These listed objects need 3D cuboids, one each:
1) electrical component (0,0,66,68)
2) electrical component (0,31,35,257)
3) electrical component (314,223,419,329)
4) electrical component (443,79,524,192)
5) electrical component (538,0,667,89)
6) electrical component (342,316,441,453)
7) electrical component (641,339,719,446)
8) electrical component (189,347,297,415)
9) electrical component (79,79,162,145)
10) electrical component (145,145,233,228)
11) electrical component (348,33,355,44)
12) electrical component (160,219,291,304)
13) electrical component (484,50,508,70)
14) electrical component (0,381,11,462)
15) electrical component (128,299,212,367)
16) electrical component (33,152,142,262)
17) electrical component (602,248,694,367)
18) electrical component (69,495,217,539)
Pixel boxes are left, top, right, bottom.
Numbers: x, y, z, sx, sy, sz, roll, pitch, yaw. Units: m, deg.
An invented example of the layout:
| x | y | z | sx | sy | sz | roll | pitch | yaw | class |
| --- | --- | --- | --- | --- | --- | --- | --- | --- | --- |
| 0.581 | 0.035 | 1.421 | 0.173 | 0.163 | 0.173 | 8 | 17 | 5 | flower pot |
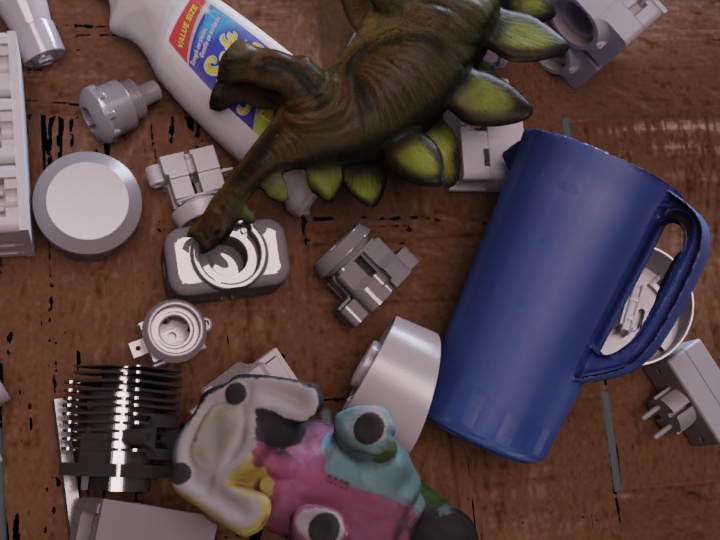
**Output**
| x | y | z | sx | sy | sz | roll | pitch | yaw | class |
| --- | --- | --- | --- | --- | --- | --- | --- | --- | --- |
| -0.262 | -0.194 | 0.855 | 0.044 | 0.044 | 0.065 | -23 | 89 | -17 | electrical component |
| -0.281 | -0.090 | 0.801 | 0.062 | 0.089 | 0.150 | -4 | 80 | -15 | electrical component |
| 0.000 | 0.000 | 0.869 | 0.057 | 0.058 | 0.078 | 46 | 72 | -4 | electrical component |
| 0.105 | -0.115 | 0.922 | 0.056 | 0.050 | 0.089 | -1 | 79 | -14 | electrical component |
| 0.162 | -0.256 | 0.937 | 0.060 | 0.105 | 0.186 | -41 | 90 | -18 | electrical component |
| 0.028 | 0.088 | 0.837 | 0.064 | 0.099 | 0.099 | 29 | 73 | 0 | electrical component |
| 0.273 | 0.115 | 0.917 | 0.076 | 0.047 | 0.083 | -31 | 87 | -17 | electrical component |
| -0.089 | 0.099 | 0.822 | 0.081 | 0.064 | 0.042 | -36 | 102 | -18 | electrical component |
| -0.189 | -0.132 | 0.858 | 0.062 | 0.048 | 0.048 | -30 | 87 | -25 | electrical component |
| -0.131 | -0.063 | 0.856 | 0.066 | 0.048 | 0.055 | -15 | 75 | -16 | electrical component |
| 0.038 | -0.200 | 0.915 | 0.077 | 0.066 | 0.047 | 30 | 73 | -6 | electrical component |
| -0.105 | -0.007 | 0.843 | 0.095 | 0.059 | 0.053 | -7 | 80 | -15 | electrical component |
| 0.097 | -0.211 | 0.926 | 0.051 | 0.080 | 0.080 | -12 | 81 | -10 | electrical component |
| -0.290 | 0.111 | 0.781 | 0.077 | 0.044 | 0.079 | -32 | 87 | -18 | electrical component |
| -0.143 | 0.049 | 0.824 | 0.066 | 0.055 | 0.048 | -20 | 84 | -17 | electrical component |
| -0.210 | -0.047 | 0.830 | 0.080 | 0.051 | 0.080 | 3 | 78 | -13 | electrical component |
| 0.226 | 0.035 | 0.910 | 0.099 | 0.064 | 0.099 | 1 | 72 | -5 | electrical component |
| -0.166 | 0.243 | 0.766 | 0.089 | 0.062 | 0.150 | 17 | 74 | -29 | electrical component |
